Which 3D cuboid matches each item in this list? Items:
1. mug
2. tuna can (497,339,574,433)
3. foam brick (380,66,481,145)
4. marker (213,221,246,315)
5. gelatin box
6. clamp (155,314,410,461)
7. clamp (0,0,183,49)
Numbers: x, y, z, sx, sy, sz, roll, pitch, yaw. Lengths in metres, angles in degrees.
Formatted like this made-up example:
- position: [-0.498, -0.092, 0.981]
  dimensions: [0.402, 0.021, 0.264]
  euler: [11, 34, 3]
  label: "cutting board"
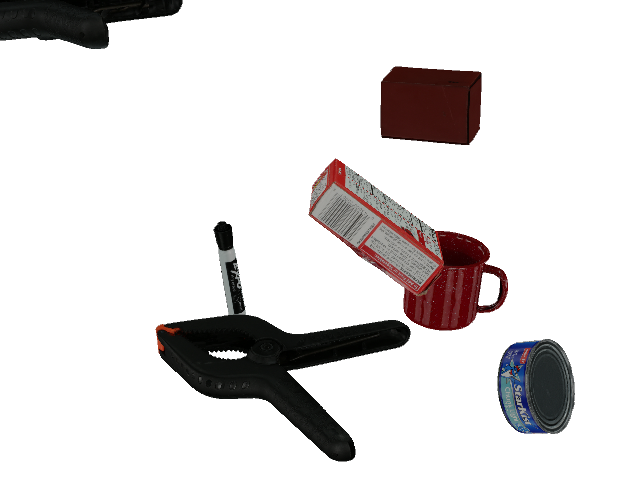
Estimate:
- position: [0.145, 0.047, 1.162]
  dimensions: [0.117, 0.081, 0.093]
  euler: [9, 25, 12]
  label: "mug"
- position: [0.198, 0.134, 0.979]
  dimensions: [0.034, 0.086, 0.085]
  euler: [-10, -6, 40]
  label: "tuna can"
- position: [0.094, -0.115, 0.907]
  dimensions: [0.078, 0.051, 0.053]
  euler: [7, 25, 18]
  label: "foam brick"
- position: [-0.094, 0.035, 1.115]
  dimensions: [0.020, 0.121, 0.020]
  euler: [-5, 29, 3]
  label: "marker"
- position: [0.035, -0.009, 0.678]
  dimensions: [0.089, 0.030, 0.073]
  euler: [37, 14, -8]
  label: "gelatin box"
- position: [-0.035, 0.098, 0.888]
  dimensions: [0.210, 0.036, 0.164]
  euler: [14, 35, 23]
  label: "clamp"
- position: [-0.191, -0.172, 0.798]
  dimensions: [0.172, 0.039, 0.120]
  euler: [12, 23, 28]
  label: "clamp"
